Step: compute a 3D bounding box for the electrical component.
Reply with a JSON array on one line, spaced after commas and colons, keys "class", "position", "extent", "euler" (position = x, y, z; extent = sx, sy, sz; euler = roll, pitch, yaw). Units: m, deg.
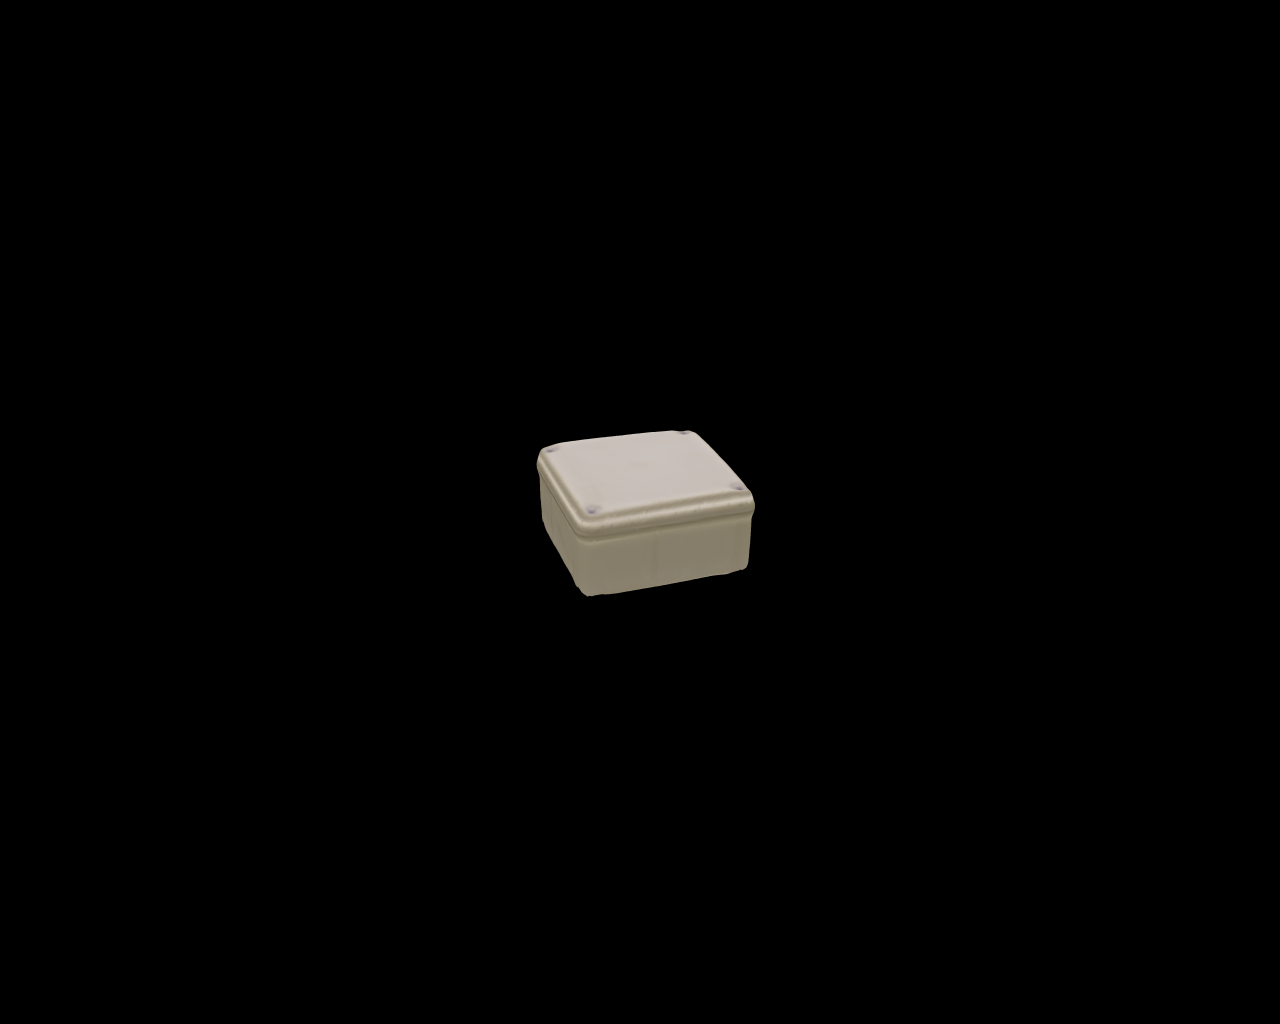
[{"class": "electrical component", "position": [0.001, -0.003, 0.650], "extent": [0.109, 0.056, 0.109], "euler": [-8, 28, -16]}]
